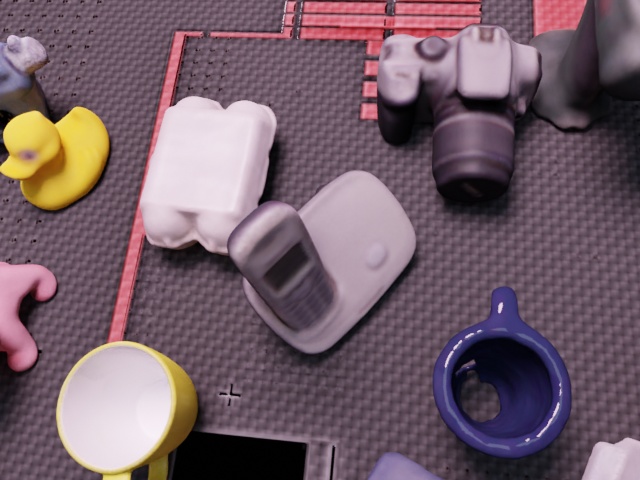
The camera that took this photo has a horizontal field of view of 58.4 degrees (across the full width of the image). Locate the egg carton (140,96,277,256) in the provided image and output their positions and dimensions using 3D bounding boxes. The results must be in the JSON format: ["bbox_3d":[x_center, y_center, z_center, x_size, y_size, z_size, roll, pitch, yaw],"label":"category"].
[{"bbox_3d":[-0.099,-0.059,0.519,0.107,0.069,0.150,6,71,8],"label":"egg carton"}]

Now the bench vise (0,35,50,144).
[{"bbox_3d":[-0.360,-0.149,0.495,0.207,0.220,0.121,-40,72,-9],"label":"bench vise"}]

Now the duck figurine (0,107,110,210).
[{"bbox_3d":[-0.253,-0.088,0.535,0.077,0.086,0.105,28,76,14],"label":"duck figurine"}]

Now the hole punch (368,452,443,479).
[{"bbox_3d":[0.058,0.215,0.397,0.101,0.091,0.109,28,76,14],"label":"hole punch"}]

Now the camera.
[{"bbox_3d":[0.118,-0.110,0.500,0.143,0.101,0.137,4,71,7],"label":"camera"}]

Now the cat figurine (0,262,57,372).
[{"bbox_3d":[-0.284,0.066,0.467,0.067,0.118,0.128,1,71,6],"label":"cat figurine"}]

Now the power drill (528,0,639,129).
[{"bbox_3d":[0.231,-0.197,0.462,0.075,0.208,0.229,1,71,6],"label":"power drill"}]

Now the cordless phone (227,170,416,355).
[{"bbox_3d":[0.004,0.002,0.427,0.094,0.185,0.148,39,78,17],"label":"cordless phone"}]

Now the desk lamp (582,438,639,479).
[{"bbox_3d":[0.242,0.161,0.333,0.117,0.214,0.203,26,75,14],"label":"desk lamp"}]

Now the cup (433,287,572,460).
[{"bbox_3d":[0.128,0.100,0.429,0.091,0.095,0.118,5,71,7],"label":"cup"}]
